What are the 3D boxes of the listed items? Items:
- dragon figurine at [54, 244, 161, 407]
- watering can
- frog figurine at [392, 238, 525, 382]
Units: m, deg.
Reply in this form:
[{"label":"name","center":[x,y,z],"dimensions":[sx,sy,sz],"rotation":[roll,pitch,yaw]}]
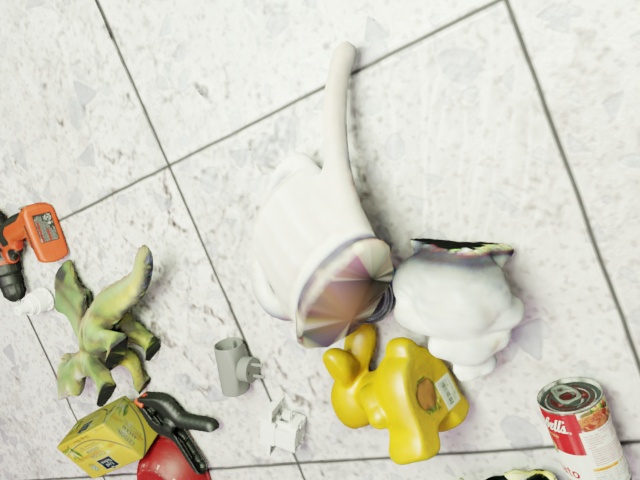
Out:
[{"label":"dragon figurine","center":[-0.381,0.127,0.859],"dimensions":[0.245,0.123,0.403],"rotation":[32,116,24]},{"label":"watering can","center":[0.002,-0.030,0.588],"dimensions":[0.228,0.104,0.341],"rotation":[53,129,40]},{"label":"frog figurine","center":[0.149,0.082,0.563],"dimensions":[0.137,0.123,0.159],"rotation":[0,95,7]}]
